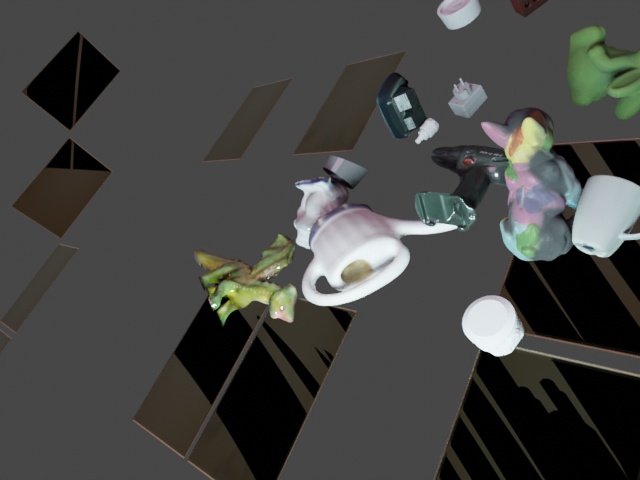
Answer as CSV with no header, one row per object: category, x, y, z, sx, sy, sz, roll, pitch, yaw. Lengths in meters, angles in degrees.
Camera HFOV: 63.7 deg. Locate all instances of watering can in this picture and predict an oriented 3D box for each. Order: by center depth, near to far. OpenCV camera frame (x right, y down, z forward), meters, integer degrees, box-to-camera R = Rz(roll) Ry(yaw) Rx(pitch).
watering can,0.110,0.000,1.006,0.348,0.102,0.228,-30,37,-3

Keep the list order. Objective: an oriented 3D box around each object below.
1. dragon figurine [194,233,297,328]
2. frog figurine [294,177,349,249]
dragon figurine,-0.165,0.069,1.218,0.244,0.119,0.418,-29,38,-7
frog figurine,0.004,-0.059,1.180,0.137,0.123,0.159,-1,90,34
